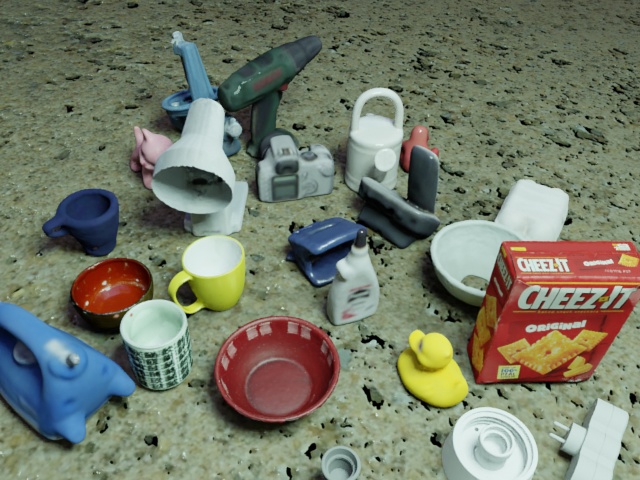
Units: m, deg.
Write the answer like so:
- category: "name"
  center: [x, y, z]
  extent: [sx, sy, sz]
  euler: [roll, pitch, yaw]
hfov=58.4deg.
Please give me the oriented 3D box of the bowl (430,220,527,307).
- category: "bowl"
  center: [0.251, 0.048, 0.889]
  extent: [0.167, 0.075, 0.167]
  euler: [2, 44, -1]

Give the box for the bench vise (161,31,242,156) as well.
- category: "bench vise"
  center: [-0.218, -0.278, 1.100]
  extent: [0.207, 0.220, 0.122]
  euler: [22, 47, 19]

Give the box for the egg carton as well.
- category: "egg carton"
  center: [0.368, -0.042, 0.994]
  extent: [0.107, 0.069, 0.150]
  euler: [21, 47, 18]

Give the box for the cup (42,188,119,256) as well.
- category: "cup"
  center: [-0.370, -0.015, 0.907]
  extent: [0.118, 0.095, 0.091]
  euler: [-30, 53, -30]

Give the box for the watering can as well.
- category: "watering can"
  center: [0.103, -0.180, 1.034]
  extent: [0.101, 0.194, 0.172]
  euler: [-19, 48, -21]

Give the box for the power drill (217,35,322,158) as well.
- category: "power drill"
  center: [-0.089, -0.271, 1.108]
  extent: [0.230, 0.208, 0.075]
  euler: [-31, 53, -30]

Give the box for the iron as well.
- category: "iron"
  center: [-0.362, 0.134, 0.718]
  extent: [0.257, 0.141, 0.119]
  euler: [26, 48, 22]

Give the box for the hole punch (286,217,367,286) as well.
- category: "hole punch"
  center: [0.008, 0.003, 0.912]
  extent: [0.109, 0.091, 0.100]
  euler: [-23, 49, -24]

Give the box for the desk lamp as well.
- category: "desk lamp"
  center: [-0.186, -0.103, 0.924]
  extent: [0.118, 0.214, 0.203]
  euler: [2, 44, 0]

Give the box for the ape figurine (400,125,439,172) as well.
- category: "ape figurine"
  center: [0.192, -0.181, 1.114]
  extent: [0.077, 0.092, 0.076]
  euler: [29, 50, 25]

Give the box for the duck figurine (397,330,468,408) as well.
- category: "duck figurine"
  center: [0.153, 0.163, 0.756]
  extent: [0.078, 0.086, 0.104]
  euler: [-29, 52, -29]

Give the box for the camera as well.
- category: "camera"
  center: [-0.055, -0.152, 1.064]
  extent: [0.143, 0.101, 0.136]
  euler: [-8, 45, -12]

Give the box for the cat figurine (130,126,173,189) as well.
- category: "cat figurine"
  center: [-0.307, -0.162, 1.049]
  extent: [0.067, 0.118, 0.127]
  euler: [-27, 51, -27]

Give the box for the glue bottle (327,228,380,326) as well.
- category: "glue bottle"
  center: [0.051, 0.049, 0.806]
  extent: [0.078, 0.173, 0.037]
  euler: [-17, 47, -20]

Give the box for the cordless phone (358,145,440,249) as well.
- category: "cordless phone"
  center: [0.136, -0.094, 0.952]
  extent: [0.147, 0.185, 0.094]
  euler: [32, 51, 27]
